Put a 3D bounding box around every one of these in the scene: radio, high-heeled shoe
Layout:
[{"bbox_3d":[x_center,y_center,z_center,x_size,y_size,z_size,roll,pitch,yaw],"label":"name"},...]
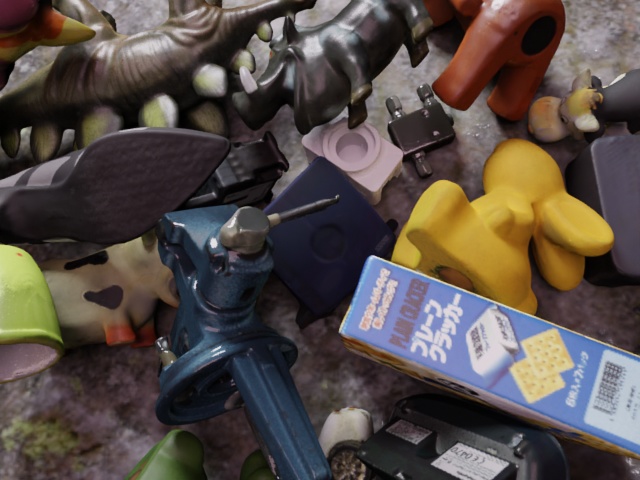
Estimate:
[{"bbox_3d":[0.353,-0.026,0.479,0.230,0.073,0.131,-2,78,7],"label":"radio"},{"bbox_3d":[-0.196,-0.049,0.485,0.249,0.145,0.086,-17,108,-2],"label":"high-heeled shoe"}]

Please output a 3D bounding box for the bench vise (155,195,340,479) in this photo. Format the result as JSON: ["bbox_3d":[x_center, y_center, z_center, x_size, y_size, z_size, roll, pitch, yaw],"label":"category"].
[{"bbox_3d":[-0.053,0.095,0.403,0.223,0.129,0.241,-52,56,34],"label":"bench vise"}]

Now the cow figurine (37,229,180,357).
[{"bbox_3d":[-0.193,0.040,0.513,0.195,0.085,0.127,-10,78,8],"label":"cow figurine"}]

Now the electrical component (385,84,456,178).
[{"bbox_3d":[0.105,-0.111,0.547,0.063,0.021,0.094,-21,76,0],"label":"electrical component"}]

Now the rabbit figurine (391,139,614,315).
[{"bbox_3d":[0.168,-0.020,0.476,0.162,0.121,0.173,27,62,18],"label":"rabbit figurine"}]

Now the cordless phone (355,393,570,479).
[{"bbox_3d":[0.117,0.214,0.391,0.089,0.147,0.184,-30,106,-30],"label":"cordless phone"}]

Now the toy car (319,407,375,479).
[{"bbox_3d":[0.010,0.242,0.448,0.056,0.073,0.201,10,78,15],"label":"toy car"}]

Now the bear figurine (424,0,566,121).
[{"bbox_3d":[0.139,-0.224,0.534,0.196,0.120,0.131,53,131,38],"label":"bear figurine"}]

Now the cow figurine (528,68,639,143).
[{"bbox_3d":[0.286,-0.124,0.494,0.167,0.098,0.068,-7,83,4],"label":"cow figurine"}]

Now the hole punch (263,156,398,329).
[{"bbox_3d":[-0.001,-0.002,0.501,0.116,0.092,0.142,43,81,9],"label":"hole punch"}]

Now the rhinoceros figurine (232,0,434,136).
[{"bbox_3d":[0.010,-0.159,0.473,0.190,0.073,0.112,-37,86,4],"label":"rhinoceros figurine"}]

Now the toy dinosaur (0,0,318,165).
[{"bbox_3d":[-0.213,-0.162,0.550,0.472,0.105,0.198,-14,80,13],"label":"toy dinosaur"}]

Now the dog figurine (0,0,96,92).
[{"bbox_3d":[-0.315,-0.153,0.482,0.219,0.108,0.191,-7,87,17],"label":"dog figurine"}]

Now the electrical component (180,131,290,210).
[{"bbox_3d":[-0.095,-0.052,0.504,0.119,0.075,0.048,-22,74,-28],"label":"electrical component"}]

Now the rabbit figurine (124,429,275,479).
[{"bbox_3d":[-0.093,0.250,0.456,0.170,0.121,0.159,41,77,-6],"label":"rabbit figurine"}]
